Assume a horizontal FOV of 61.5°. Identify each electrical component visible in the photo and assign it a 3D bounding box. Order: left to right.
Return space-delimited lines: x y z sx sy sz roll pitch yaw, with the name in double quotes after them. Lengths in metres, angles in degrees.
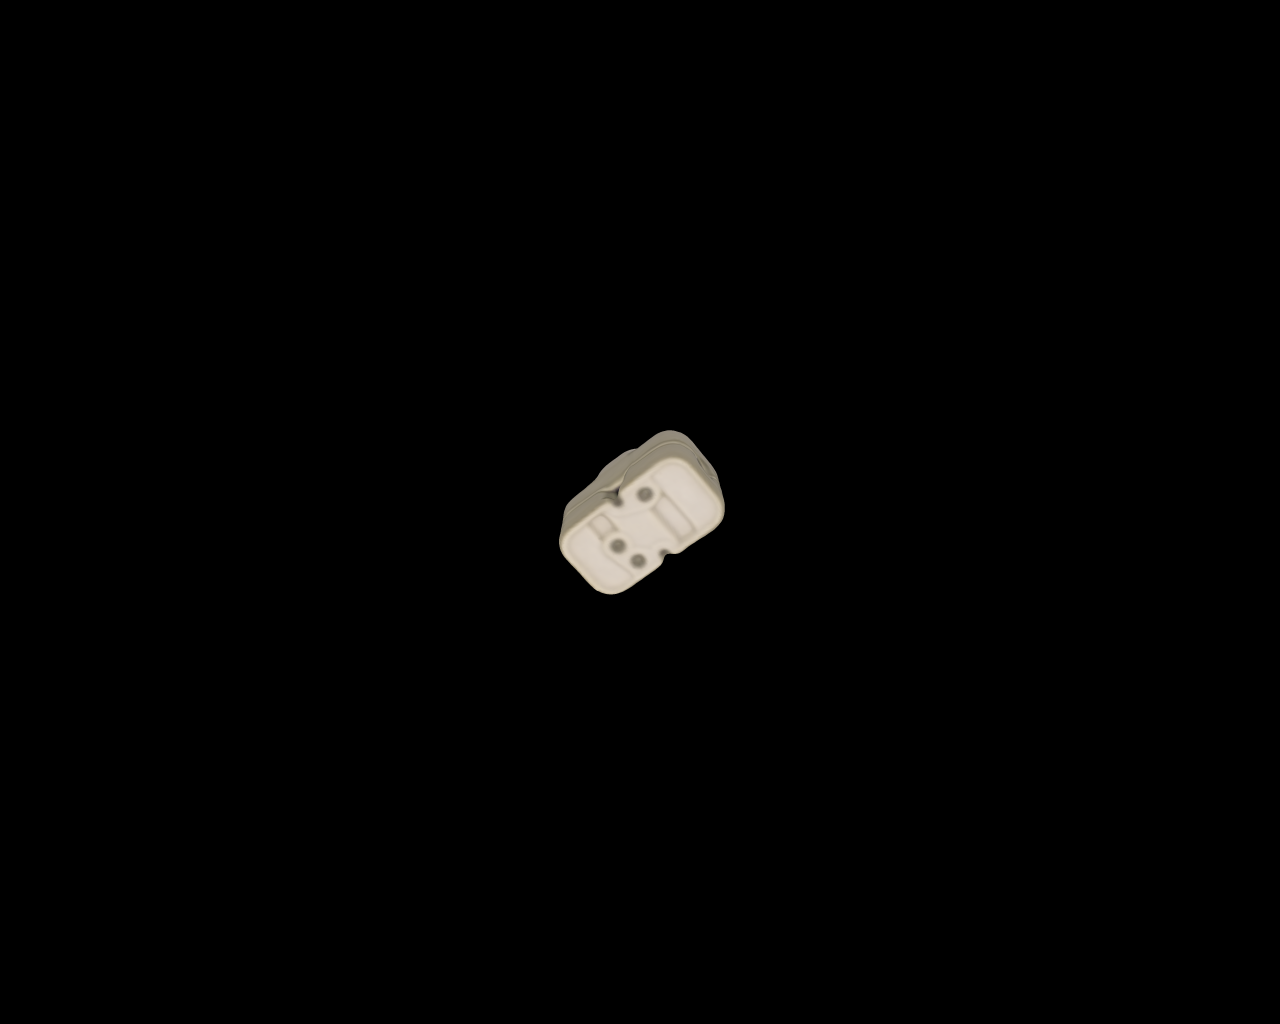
0.001 -0.003 0.650 0.095 0.053 0.059 -36 19 15 "electrical component"
